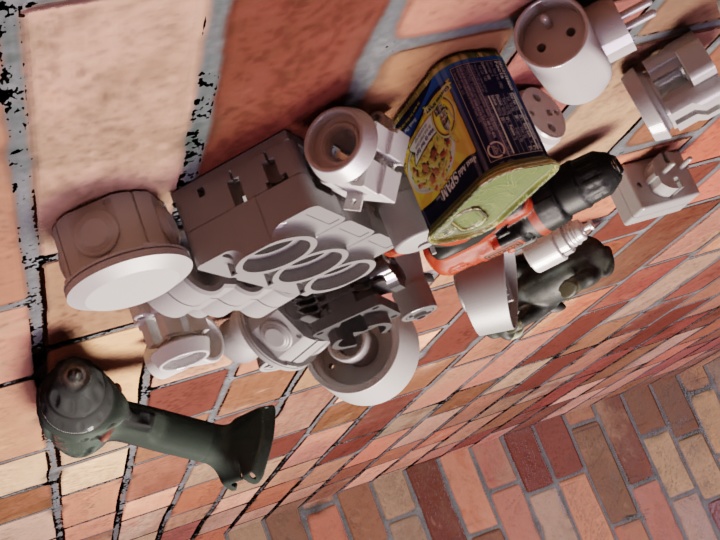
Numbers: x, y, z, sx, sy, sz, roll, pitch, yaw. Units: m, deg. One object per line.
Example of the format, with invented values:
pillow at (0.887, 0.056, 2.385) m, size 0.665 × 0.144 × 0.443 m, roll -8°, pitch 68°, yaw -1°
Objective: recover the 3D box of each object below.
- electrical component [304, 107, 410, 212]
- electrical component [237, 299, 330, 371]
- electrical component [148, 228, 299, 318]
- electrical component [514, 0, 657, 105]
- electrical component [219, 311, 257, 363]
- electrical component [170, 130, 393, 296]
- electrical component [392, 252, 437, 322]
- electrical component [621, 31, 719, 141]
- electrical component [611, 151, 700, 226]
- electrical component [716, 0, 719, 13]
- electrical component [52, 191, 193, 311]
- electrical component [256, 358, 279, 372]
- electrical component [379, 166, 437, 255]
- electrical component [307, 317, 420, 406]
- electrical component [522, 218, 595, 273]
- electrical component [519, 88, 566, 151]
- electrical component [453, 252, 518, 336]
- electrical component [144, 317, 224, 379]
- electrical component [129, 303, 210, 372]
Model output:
electrical component at (-0.002, -0.071, 0.660) m, size 0.048 × 0.066 × 0.055 m, roll 8°, pitch 171°, yaw 32°
electrical component at (-0.058, 0.040, 0.903) m, size 0.080 × 0.080 × 0.051 m, roll -3°, pitch 151°, yaw -47°
electrical component at (-0.111, 0.011, 0.789) m, size 0.074 × 0.052 × 0.138 m, roll -31°, pitch 161°, yaw 30°
electrical component at (0.138, -0.138, 0.640) m, size 0.079 × 0.043 × 0.077 m, roll -26°, pitch 163°, yaw 17°
electrical component at (-0.098, 0.053, 0.955) m, size 0.045 × 0.045 × 0.055 m, roll -10°, pitch 160°, yaw -33°
electrical component at (-0.044, -0.029, 0.727) m, size 0.089 × 0.061 × 0.150 m, roll -27°, pitch 163°, yaw 17°
electrical component at (0.043, 0.013, 0.967) m, size 0.044 × 0.065 × 0.044 m, roll -20°, pitch 164°, yaw -6°
electrical component at (0.222, -0.127, 0.758) m, size 0.057 × 0.058 × 0.078 m, roll -29°, pitch 162°, yaw 17°
electrical component at (0.276, -0.083, 0.984) m, size 0.066 × 0.047 × 0.076 m, roll -15°, pitch 163°, yaw -20°
electrical component at (0.241, -0.176, 0.648) m, size 0.043 × 0.043 × 0.062 m, roll -22°, pitch 163°, yaw 1°
electrical component at (-0.150, -0.010, 0.675) m, size 0.080 × 0.051 × 0.080 m, roll -20°, pitch 164°, yaw -6°
electrical component at (-0.076, 0.063, 1.012) m, size 0.055 × 0.047 × 0.055 m, roll -20°, pitch 164°, yaw -6°
electrical component at (0.031, -0.047, 0.734) m, size 0.040 × 0.078 × 0.040 m, roll -20°, pitch 164°, yaw -6°
electrical component at (-0.003, 0.073, 1.038) m, size 0.108 × 0.108 × 0.060 m, roll -25°, pitch 158°, yaw 13°
electrical component at (0.197, -0.028, 1.074) m, size 0.078 × 0.040 × 0.040 m, roll -29°, pitch 162°, yaw 25°
electrical component at (0.108, -0.094, 0.742) m, size 0.045 × 0.045 × 0.055 m, roll -6°, pitch 157°, yaw -43°
electrical component at (0.124, 0.011, 1.014) m, size 0.064 × 0.099 × 0.099 m, roll -19°, pitch 165°, yaw 12°
electrical component at (-0.158, 0.071, 0.946) m, size 0.065 × 0.044 × 0.044 m, roll -25°, pitch 164°, yaw 29°
electrical component at (-0.148, 0.048, 0.855) m, size 0.066 × 0.055 × 0.048 m, roll -3°, pitch 156°, yaw -48°
